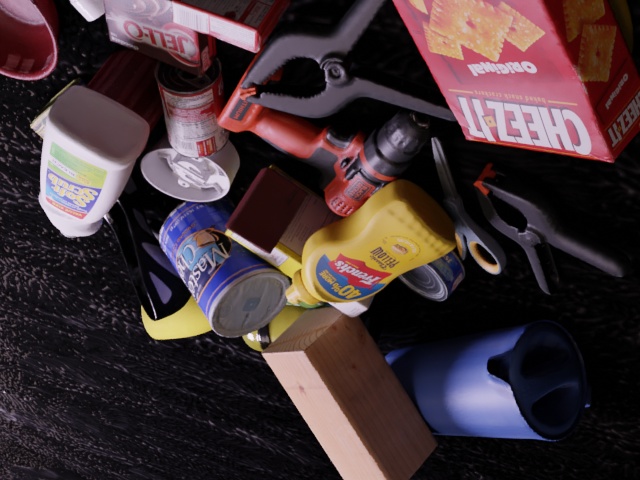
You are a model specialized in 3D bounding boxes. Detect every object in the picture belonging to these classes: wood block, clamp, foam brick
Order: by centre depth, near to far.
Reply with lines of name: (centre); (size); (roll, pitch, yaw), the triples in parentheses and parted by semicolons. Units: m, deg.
clamp: (0.027, -0.153, 0.965); (0.210, 0.036, 0.164); (-17, 119, 27)
clamp: (0.216, -0.006, 1.074); (0.171, 0.039, 0.120); (41, 146, -4)
foam brick: (-0.057, -0.031, 1.118); (0.053, 0.078, 0.051); (34, 176, -10)
wood block: (0.036, 0.187, 1.248); (0.091, 0.090, 0.206); (-11, 115, 53)

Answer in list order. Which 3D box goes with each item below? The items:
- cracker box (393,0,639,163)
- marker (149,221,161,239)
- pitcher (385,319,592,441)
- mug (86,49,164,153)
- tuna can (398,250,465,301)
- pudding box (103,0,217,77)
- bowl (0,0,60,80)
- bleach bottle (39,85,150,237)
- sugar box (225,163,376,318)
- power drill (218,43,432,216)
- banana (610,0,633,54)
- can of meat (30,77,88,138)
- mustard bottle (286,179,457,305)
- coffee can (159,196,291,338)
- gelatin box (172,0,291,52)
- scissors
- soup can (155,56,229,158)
cracker box: (0.148, -0.166, 0.843); (0.164, 0.072, 0.213); (17, 149, 50)
marker: (-0.177, 0.011, 1.393); (0.121, 0.020, 0.020); (30, 146, -3)
pitcher: (0.190, 0.175, 1.266); (0.243, 0.144, 0.149); (-13, 110, 49)
mug: (-0.218, -0.149, 1.154); (0.117, 0.081, 0.093); (-5, 135, 40)
tuna can: (0.115, 0.028, 1.174); (0.086, 0.033, 0.086); (34, 158, 16)
pudding box: (-0.158, -0.220, 1.049); (0.113, 0.039, 0.090); (26, 147, 16)
bowl: (-0.334, -0.248, 1.130); (0.162, 0.055, 0.162); (19, 145, 14)
bleach bottle: (-0.254, -0.064, 1.163); (0.102, 0.068, 0.251); (30, 150, -2)
sugar box: (-0.008, 0.002, 1.195); (0.176, 0.093, 0.048); (36, 147, -11)
power drill: (0.002, -0.113, 1.067); (0.187, 0.057, 0.185); (34, 144, -7)
banana: (0.209, -0.185, 0.844); (0.070, 0.037, 0.197); (3, 139, 29)
can of meat: (-0.279, -0.134, 1.242); (0.084, 0.057, 0.102); (44, 143, -19)
mustard bottle: (0.039, 0.016, 1.104); (0.192, 0.058, 0.096); (-32, 129, 29)
coffee can: (-0.111, 0.028, 1.238); (0.140, 0.102, 0.103); (53, 161, 35)
gelatin box: (-0.080, -0.216, 0.976); (0.089, 0.073, 0.030); (21, 145, 10)
scissors: (0.151, -0.025, 1.083); (0.096, 0.016, 0.202); (32, 158, 20)
soup can: (-0.132, -0.142, 1.115); (0.068, 0.068, 0.102); (18, 145, 15)
